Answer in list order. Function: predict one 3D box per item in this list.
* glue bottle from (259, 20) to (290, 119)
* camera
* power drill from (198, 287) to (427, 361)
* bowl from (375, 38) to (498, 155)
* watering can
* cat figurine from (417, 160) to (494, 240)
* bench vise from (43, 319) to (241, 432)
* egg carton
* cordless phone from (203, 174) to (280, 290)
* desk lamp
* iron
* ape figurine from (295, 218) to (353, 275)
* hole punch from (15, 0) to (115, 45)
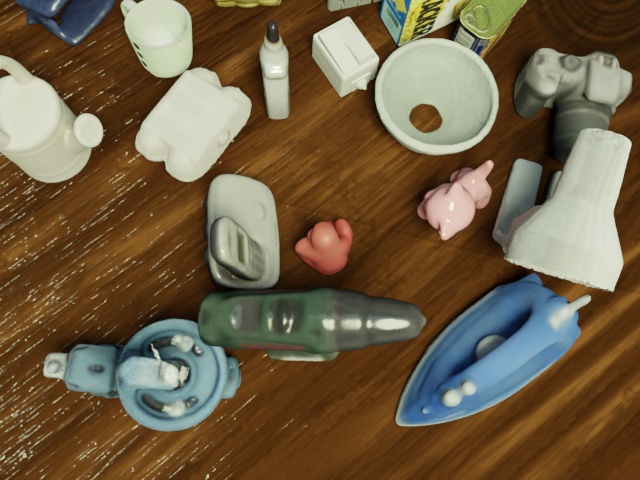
[{"bbox_3d":[-0.058,-0.225,0.736,0.037,0.173,0.078,-6,77,-4],"label":"glue bottle"},{"bbox_3d":[0.347,-0.182,0.783,0.143,0.101,0.137,12,76,0],"label":"camera"},{"bbox_3d":[-0.013,0.095,0.644,0.229,0.208,0.075,1,76,-2],"label":"power drill"},{"bbox_3d":[0.153,-0.185,0.788,0.167,0.075,0.167,1,77,-3],"label":"bowl"},{"bbox_3d":[-0.351,-0.149,0.693,0.173,0.194,0.101,-7,77,-4],"label":"watering can"},{"bbox_3d":[0.177,-0.053,0.735,0.067,0.118,0.128,44,79,8],"label":"cat figurine"},{"bbox_3d":[-0.197,0.153,0.616,0.207,0.220,0.121,-13,77,-6],"label":"bench vise"},{"bbox_3d":[-0.167,-0.154,0.767,0.107,0.069,0.150,33,77,5],"label":"egg carton"},{"bbox_3d":[-0.098,-0.019,0.679,0.094,0.185,0.147,-6,77,-4],"label":"cordless phone"},{"bbox_3d":[0.285,-0.031,0.686,0.118,0.213,0.203,18,76,2],"label":"desk lamp"},{"bbox_3d":[0.203,0.143,0.678,0.258,0.141,0.118,-36,81,-10],"label":"iron"},{"bbox_3d":[0.007,0.003,0.727,0.078,0.092,0.076,-8,77,-4],"label":"ape figurine"},{"bbox_3d":[-0.361,-0.345,0.792,0.101,0.091,0.109,34,77,5],"label":"hole punch"}]
